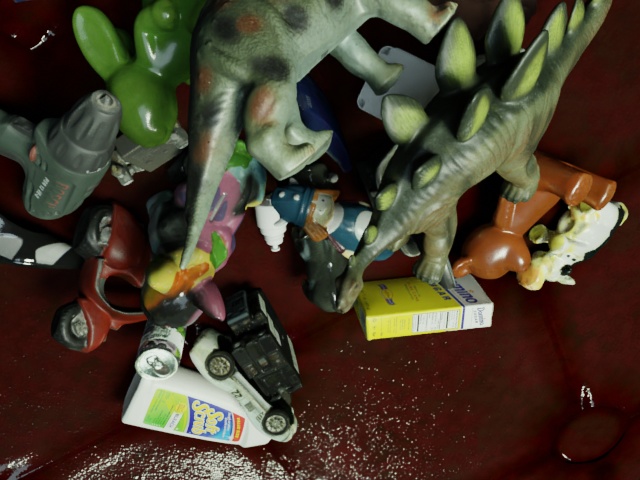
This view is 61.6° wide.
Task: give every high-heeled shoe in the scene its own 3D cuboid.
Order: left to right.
[{"bbox_3d":[-0.380,-0.047,0.636,0.248,0.086,0.145,15,80,-36],"label":"high-heeled shoe"}]

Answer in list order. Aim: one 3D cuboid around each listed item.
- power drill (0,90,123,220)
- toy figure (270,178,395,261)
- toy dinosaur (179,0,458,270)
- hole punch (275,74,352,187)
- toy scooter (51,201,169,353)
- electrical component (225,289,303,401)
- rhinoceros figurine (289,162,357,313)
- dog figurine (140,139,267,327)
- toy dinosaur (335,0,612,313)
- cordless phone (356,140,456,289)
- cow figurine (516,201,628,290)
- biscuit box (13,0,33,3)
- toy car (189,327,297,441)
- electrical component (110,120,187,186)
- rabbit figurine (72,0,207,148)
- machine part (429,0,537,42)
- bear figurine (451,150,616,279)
[{"bbox_3d":[-0.312,-0.123,0.546,0.207,0.086,0.232,28,143,-15],"label":"power drill"},{"bbox_3d":[0.018,-0.023,0.588,0.154,0.064,0.058,23,136,-30],"label":"toy figure"},{"bbox_3d":[-0.029,-0.178,0.468,0.192,0.131,0.405,45,69,0],"label":"toy dinosaur"},{"bbox_3d":[-0.019,-0.134,0.597,0.092,0.142,0.115,-11,139,-2],"label":"hole punch"},{"bbox_3d":[-0.239,0.050,0.660,0.135,0.075,0.184,19,71,-36],"label":"toy scooter"},{"bbox_3d":[-0.081,0.133,0.730,0.058,0.115,0.134,-27,118,0],"label":"electrical component"},{"bbox_3d":[-0.001,-0.002,0.675,0.073,0.112,0.190,-10,99,1],"label":"rhinoceros figurine"},{"bbox_3d":[-0.130,-0.008,0.594,0.108,0.219,0.191,33,108,-26],"label":"dog figurine"},{"bbox_3d":[0.164,-0.116,0.513,0.471,0.105,0.198,-47,150,-15],"label":"toy dinosaur"},{"bbox_3d":[0.111,-0.033,0.639,0.089,0.184,0.146,-21,118,7],"label":"cordless phone"},{"bbox_3d":[0.356,0.006,0.766,0.098,0.068,0.167,20,113,-26],"label":"cow figurine"},{"bbox_3d":[-0.209,-0.290,0.526,0.203,0.063,0.059,-16,118,0],"label":"biscuit box"},{"bbox_3d":[-0.105,0.207,0.769,0.056,0.073,0.201,-38,102,9],"label":"toy car"},{"bbox_3d":[-0.197,-0.100,0.611,0.102,0.078,0.045,-30,74,1],"label":"electrical component"},{"bbox_3d":[-0.166,-0.183,0.538,0.159,0.121,0.170,29,89,2],"label":"rabbit figurine"},{"bbox_3d":[0.171,-0.306,0.584,0.179,0.056,0.179,-3,116,-6],"label":"machine part"},{"bbox_3d":[0.267,-0.016,0.706,0.120,0.132,0.195,7,112,-43],"label":"bear figurine"}]
